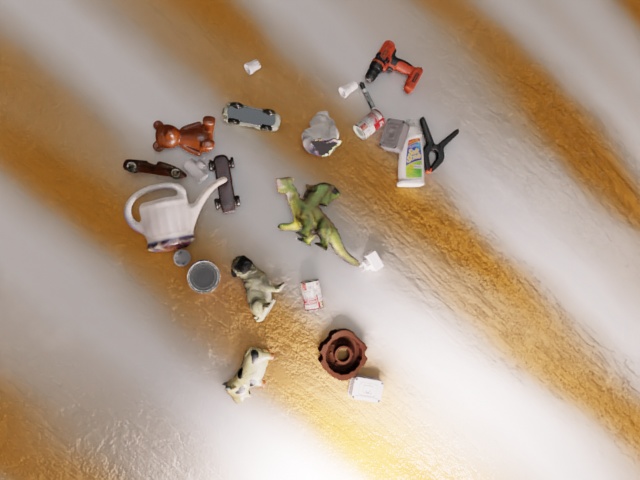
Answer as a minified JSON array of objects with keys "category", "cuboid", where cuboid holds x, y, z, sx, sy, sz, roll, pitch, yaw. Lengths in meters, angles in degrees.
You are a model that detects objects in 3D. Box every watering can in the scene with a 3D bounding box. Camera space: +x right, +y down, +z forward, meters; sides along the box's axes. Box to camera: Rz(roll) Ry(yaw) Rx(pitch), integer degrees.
[{"category":"watering can","cuboid":[-0.460,-0.085,1.687,0.348,0.104,0.224,-12,90,-6]}]

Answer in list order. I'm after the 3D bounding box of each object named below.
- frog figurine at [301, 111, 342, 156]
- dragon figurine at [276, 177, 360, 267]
[{"category":"frog figurine","cuboid":[-0.001,-0.382,1.842,0.137,0.120,0.163,-12,55,-6]},{"category":"dragon figurine","cuboid":[0.006,-0.092,1.819,0.407,0.121,0.246,28,73,-20]}]
